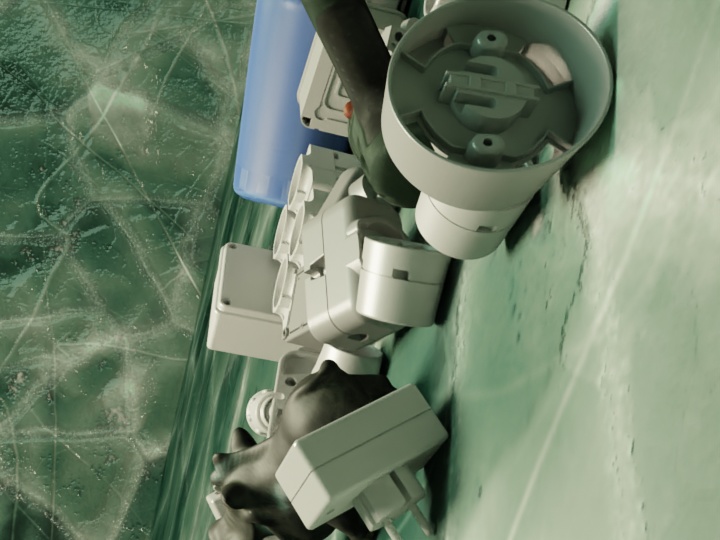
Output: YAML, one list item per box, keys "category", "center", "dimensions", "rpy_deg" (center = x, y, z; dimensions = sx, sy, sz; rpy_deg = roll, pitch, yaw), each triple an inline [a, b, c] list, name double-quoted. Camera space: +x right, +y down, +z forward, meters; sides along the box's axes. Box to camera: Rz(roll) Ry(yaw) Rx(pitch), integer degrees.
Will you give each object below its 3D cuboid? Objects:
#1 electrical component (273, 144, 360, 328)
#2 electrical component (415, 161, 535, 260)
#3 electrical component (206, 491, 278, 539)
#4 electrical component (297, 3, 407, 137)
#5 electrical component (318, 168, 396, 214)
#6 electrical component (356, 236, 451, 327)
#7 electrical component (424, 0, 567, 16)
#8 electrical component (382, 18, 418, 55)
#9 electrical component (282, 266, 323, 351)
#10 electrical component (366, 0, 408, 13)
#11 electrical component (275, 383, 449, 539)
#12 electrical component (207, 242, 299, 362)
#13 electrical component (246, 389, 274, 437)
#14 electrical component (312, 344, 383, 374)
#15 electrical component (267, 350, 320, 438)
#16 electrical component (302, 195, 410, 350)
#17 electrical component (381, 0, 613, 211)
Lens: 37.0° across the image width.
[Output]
- category: "electrical component"
  center: [-0.037, -0.029, 0.989]
  dimensions: [0.186, 0.060, 0.105]
  rpy_deg: [-98, 24, -60]
- category: "electrical component"
  center: [0.059, -0.038, 0.564]
  dimensions: [0.047, 0.055, 0.055]
  rpy_deg: [112, 166, -52]
- category: "electrical component"
  center: [-0.072, 0.203, 0.888]
  dimensions: [0.075, 0.083, 0.047]
  rpy_deg: [64, 165, 1]
- category: "electrical component"
  center: [-0.006, -0.182, 0.971]
  dimensions: [0.057, 0.078, 0.113]
  rpy_deg: [-97, 23, -52]
- category: "electrical component"
  center: [0.002, -0.052, 0.853]
  dimensions: [0.079, 0.043, 0.077]
  rpy_deg: [-34, 19, 38]
- category: "electrical component"
  center: [0.026, 0.007, 0.670]
  dimensions: [0.055, 0.055, 0.047]
  rpy_deg: [-140, 60, -77]
- category: "electrical component"
  center: [0.071, -0.155, 0.613]
  dimensions: [0.108, 0.060, 0.108]
  rpy_deg: [-167, 90, -78]
- category: "electrical component"
  center: [0.028, -0.169, 0.876]
  dimensions: [0.055, 0.048, 0.066]
  rpy_deg: [-164, 87, -71]
- category: "electrical component"
  center: [-0.013, 0.025, 0.829]
  dimensions: [0.096, 0.061, 0.061]
  rpy_deg: [149, 133, -63]
- category: "electrical component"
  center: [-0.006, -0.254, 1.001]
  dimensions: [0.061, 0.096, 0.061]
  rpy_deg: [-108, 33, -67]
- category: "electrical component"
  center: [0.011, 0.117, 0.591]
  dimensions: [0.075, 0.083, 0.047]
  rpy_deg: [55, 147, 19]
- category: "electrical component"
  center: [-0.088, 0.033, 1.042]
  dimensions: [0.108, 0.109, 0.056]
  rpy_deg: [-93, 18, -54]
- category: "electrical component"
  center: [-0.083, 0.140, 1.060]
  dimensions: [0.062, 0.048, 0.048]
  rpy_deg: [158, 125, -68]
- category: "electrical component"
  center: [-0.016, 0.087, 0.798]
  dimensions: [0.079, 0.044, 0.077]
  rpy_deg: [-124, 48, -74]
- category: "electrical component"
  center: [-0.044, 0.120, 0.851]
  dimensions: [0.059, 0.054, 0.095]
  rpy_deg: [102, 175, -48]
- category: "electrical component"
  center: [0.000, 0.000, 0.744]
  dimensions: [0.059, 0.054, 0.095]
  rpy_deg: [-29, 56, 42]
- category: "electrical component"
  center: [0.060, -0.079, 0.505]
  dimensions: [0.064, 0.099, 0.099]
  rpy_deg: [113, 166, -64]
